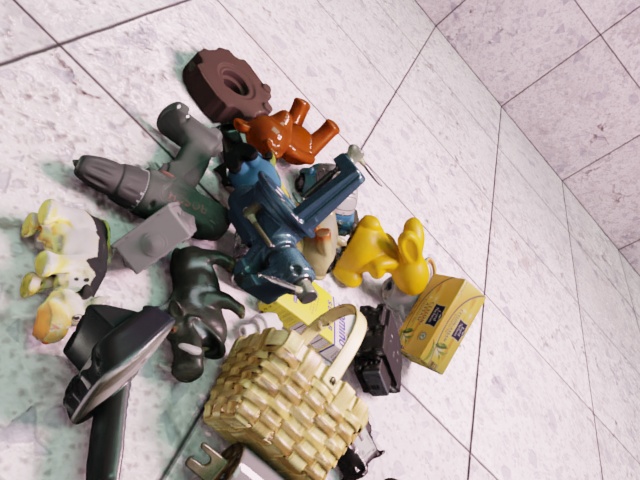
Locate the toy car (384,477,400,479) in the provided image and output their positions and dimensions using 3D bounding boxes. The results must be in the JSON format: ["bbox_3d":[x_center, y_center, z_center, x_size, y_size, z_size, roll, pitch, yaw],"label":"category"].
[{"bbox_3d":[0.149,0.436,0.791,0.202,0.053,0.089,48,38,-11],"label":"toy car"}]

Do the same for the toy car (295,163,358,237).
[{"bbox_3d":[0.024,-0.091,1.034,0.109,0.103,0.162,7,55,-28],"label":"toy car"}]

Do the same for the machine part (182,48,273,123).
[{"bbox_3d":[-0.172,-0.288,1.026,0.179,0.056,0.179,29,42,-30],"label":"machine part"}]

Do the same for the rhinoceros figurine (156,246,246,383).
[{"bbox_3d":[-0.161,0.090,0.701,0.112,0.073,0.190,24,45,-38],"label":"rhinoceros figurine"}]

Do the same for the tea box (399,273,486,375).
[{"bbox_3d":[0.220,0.153,1.002,0.068,0.098,0.169,39,75,-22],"label":"tea box"}]

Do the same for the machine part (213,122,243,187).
[{"bbox_3d":[-0.153,-0.147,0.945,0.084,0.039,0.139,7,57,-41],"label":"machine part"}]

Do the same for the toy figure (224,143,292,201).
[{"bbox_3d":[-0.094,-0.087,0.870,0.180,0.082,0.089,60,20,-51],"label":"toy figure"}]

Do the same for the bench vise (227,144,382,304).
[{"bbox_3d":[-0.025,-0.033,0.733,0.128,0.240,0.224,46,6,-42],"label":"bench vise"}]

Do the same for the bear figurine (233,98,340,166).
[{"bbox_3d":[-0.062,-0.205,0.994,0.120,0.132,0.195,40,9,17],"label":"bear figurine"}]

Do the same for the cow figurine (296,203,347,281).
[{"bbox_3d":[-0.002,-0.003,0.904,0.195,0.086,0.127,-81,167,-60],"label":"cow figurine"}]

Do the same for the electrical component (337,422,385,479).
[{"bbox_3d":[0.037,0.283,0.791,0.119,0.048,0.075,58,34,6],"label":"electrical component"}]

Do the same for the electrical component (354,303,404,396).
[{"bbox_3d":[0.098,0.190,0.897,0.134,0.058,0.114,-73,146,-50],"label":"electrical component"}]

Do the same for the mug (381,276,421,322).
[{"bbox_3d":[0.175,0.121,1.074,0.107,0.081,0.109,22,58,-22],"label":"mug"}]

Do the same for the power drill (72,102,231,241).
[{"bbox_3d":[-0.225,-0.112,0.794,0.232,0.086,0.207,33,36,-30],"label":"power drill"}]

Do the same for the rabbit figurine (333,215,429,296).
[{"bbox_3d":[0.134,0.029,1.004,0.173,0.162,0.122,35,28,1],"label":"rabbit figurine"}]

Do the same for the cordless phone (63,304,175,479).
[{"bbox_3d":[-0.201,0.168,0.521,0.088,0.146,0.184,15,47,-32],"label":"cordless phone"}]

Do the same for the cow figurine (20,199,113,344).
[{"bbox_3d":[-0.281,0.040,0.612,0.098,0.068,0.167,18,49,-48],"label":"cow figurine"}]

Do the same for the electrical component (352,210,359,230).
[{"bbox_3d":[0.056,-0.053,1.120,0.063,0.021,0.094,26,43,-34],"label":"electrical component"}]

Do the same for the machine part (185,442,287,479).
[{"bbox_3d":[-0.055,0.318,0.627,0.243,0.079,0.079,44,36,-12],"label":"machine part"}]
